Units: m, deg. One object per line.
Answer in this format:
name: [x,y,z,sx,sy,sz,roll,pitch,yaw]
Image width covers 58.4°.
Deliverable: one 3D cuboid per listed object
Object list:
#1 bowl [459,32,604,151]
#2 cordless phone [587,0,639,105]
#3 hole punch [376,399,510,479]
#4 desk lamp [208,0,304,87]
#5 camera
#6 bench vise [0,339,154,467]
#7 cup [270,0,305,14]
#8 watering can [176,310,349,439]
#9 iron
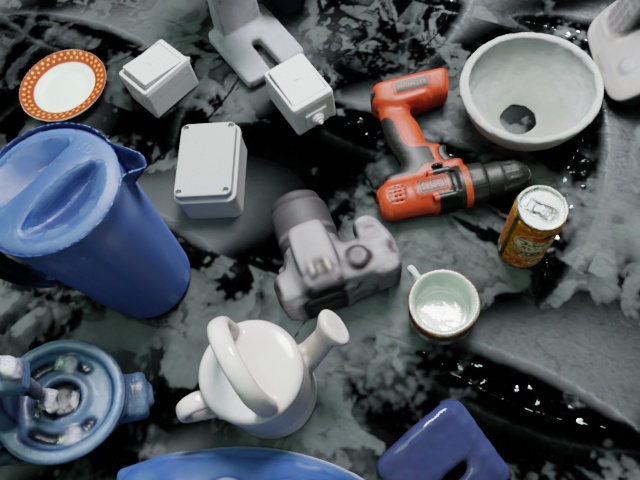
bowl: [0.255,-0.172,0.714,0.167,0.075,0.167,-2,65,6]
cordless phone: [0.399,-0.266,0.679,0.094,0.185,0.147,-9,65,3]
hole punch: [0.119,0.219,0.543,0.109,0.091,0.101,-38,67,-10]
desk lamp: [-0.122,-0.355,0.764,0.118,0.214,0.203,-35,66,-9]
camera: [0.006,0.002,0.649,0.143,0.101,0.136,-21,65,-3]
bench vise: [-0.287,0.169,0.542,0.207,0.220,0.121,-32,66,-8]
cup: [-0.042,-0.389,0.835,0.118,0.095,0.091,-37,67,-10]
watering can: [-0.057,0.123,0.550,0.100,0.194,0.173,38,75,21]
iron: [-0.079,0.244,0.527,0.258,0.141,0.118,-9,65,2]
